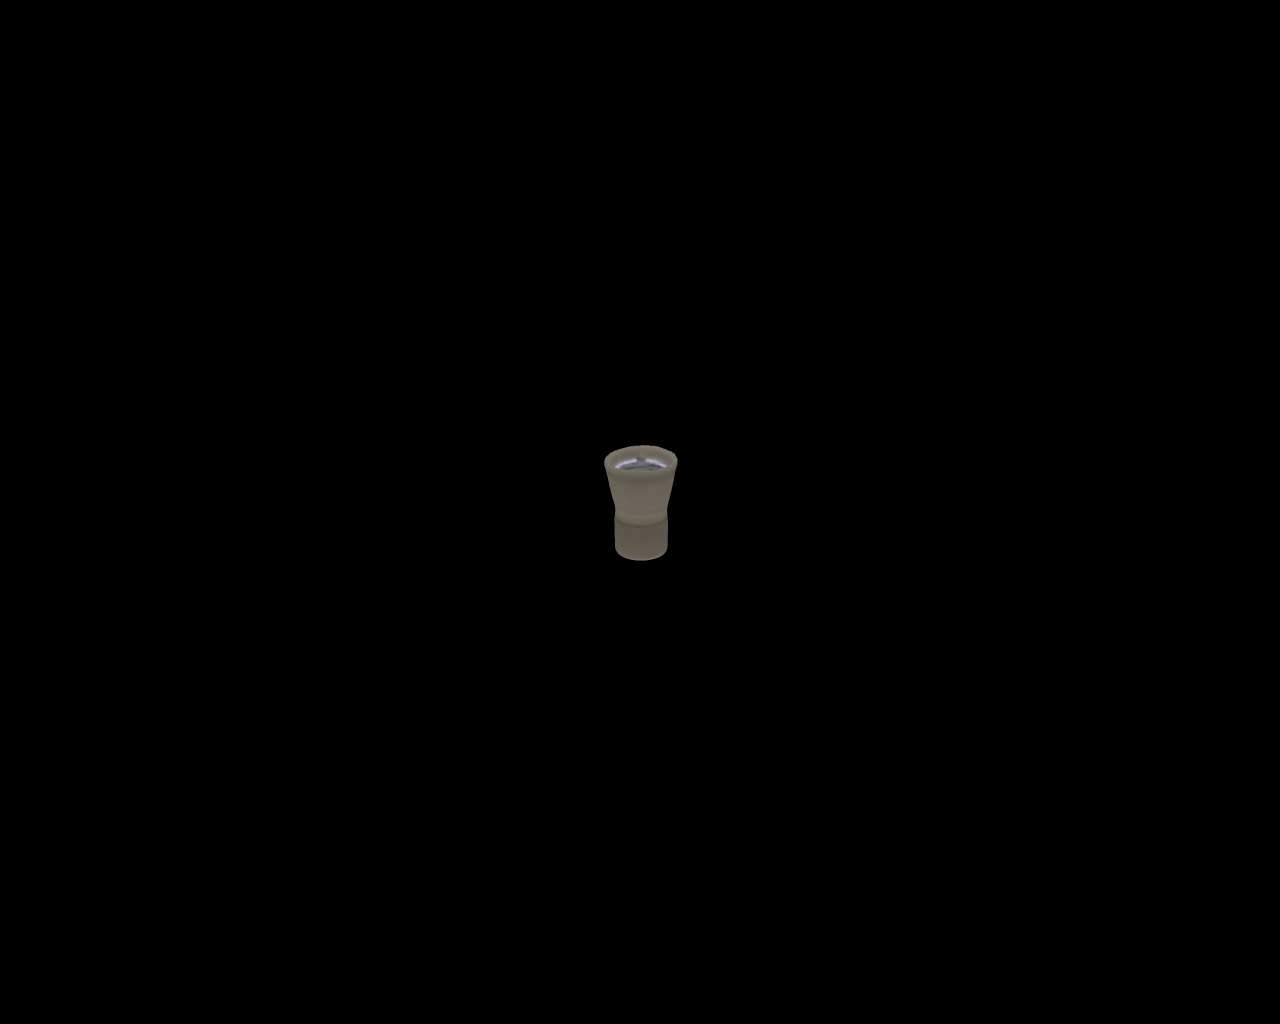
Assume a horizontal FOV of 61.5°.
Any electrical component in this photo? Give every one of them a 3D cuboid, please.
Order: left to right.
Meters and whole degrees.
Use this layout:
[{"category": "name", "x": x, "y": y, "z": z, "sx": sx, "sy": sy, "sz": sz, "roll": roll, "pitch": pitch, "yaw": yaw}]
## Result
[{"category": "electrical component", "x": 0.001, "y": -0.003, "z": 0.650, "sx": 0.044, "sy": 0.065, "sz": 0.044, "roll": 0, "pitch": 23, "yaw": 0}]
